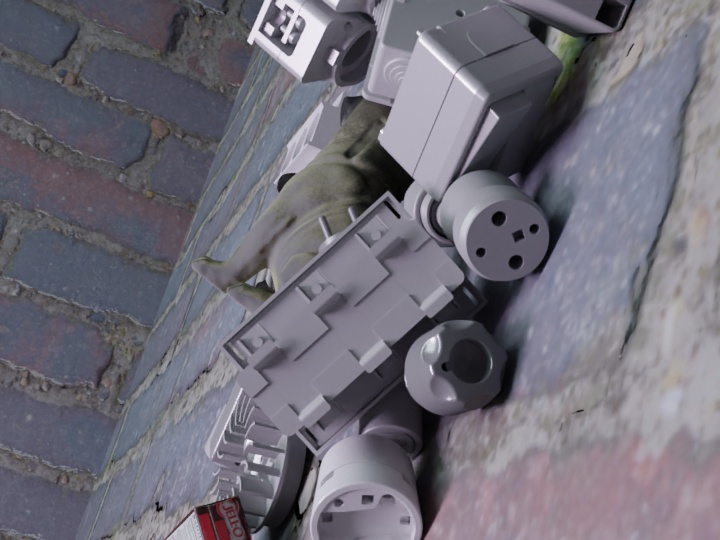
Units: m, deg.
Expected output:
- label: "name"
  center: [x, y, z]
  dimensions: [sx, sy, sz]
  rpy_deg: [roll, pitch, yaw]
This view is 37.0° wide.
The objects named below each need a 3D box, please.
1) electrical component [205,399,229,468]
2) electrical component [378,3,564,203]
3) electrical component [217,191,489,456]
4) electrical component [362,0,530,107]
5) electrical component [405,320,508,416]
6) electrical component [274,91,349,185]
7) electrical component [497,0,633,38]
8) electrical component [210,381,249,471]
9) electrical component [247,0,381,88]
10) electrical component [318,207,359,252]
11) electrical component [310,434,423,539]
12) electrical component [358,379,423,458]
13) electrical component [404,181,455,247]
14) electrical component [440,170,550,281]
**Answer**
- label: "electrical component"
  center: [-0.104, 0.135, 0.967]
  dimensions: [0.043, 0.043, 0.081]
  rpy_deg: [-98, 33, -65]
- label: "electrical component"
  center: [0.058, -0.081, 0.573]
  dimensions: [0.062, 0.061, 0.096]
  rpy_deg: [-27, -26, -34]
- label: "electrical component"
  center: [-0.004, 0.028, 0.553]
  dimensions: [0.121, 0.078, 0.063]
  rpy_deg: [-42, -1, 1]
- label: "electrical component"
  center: [0.055, -0.140, 0.652]
  dimensions: [0.048, 0.100, 0.099]
  rpy_deg: [109, 176, -59]
- label: "electrical component"
  center: [0.042, 0.050, 0.523]
  dimensions: [0.062, 0.043, 0.043]
  rpy_deg: [140, 149, -66]
- label: "electrical component"
  center: [-0.031, -0.106, 1.013]
  dimensions: [0.121, 0.063, 0.078]
  rpy_deg: [146, 144, -68]
- label: "electrical component"
  center: [0.096, -0.188, 0.540]
  dimensions: [0.108, 0.109, 0.056]
  rpy_deg: [-67, 16, 5]
- label: "electrical component"
  center: [-0.089, 0.132, 0.901]
  dimensions: [0.075, 0.047, 0.083]
  rpy_deg: [-117, 50, -73]
- label: "electrical component"
  center: [0.021, -0.195, 0.757]
  dimensions: [0.186, 0.060, 0.105]
  rpy_deg: [-22, -31, -51]
- label: "electrical component"
  center: [0.000, 0.000, 0.626]
  dimensions: [0.043, 0.077, 0.079]
  rpy_deg: [107, 143, -67]
- label: "electrical component"
  center: [0.003, 0.117, 0.548]
  dimensions: [0.047, 0.055, 0.055]
  rpy_deg: [-88, 24, -65]
- label: "electrical component"
  center: [0.017, 0.072, 0.593]
  dimensions: [0.065, 0.044, 0.044]
  rpy_deg: [-88, 23, -44]
- label: "electrical component"
  center: [0.051, -0.034, 0.618]
  dimensions: [0.043, 0.043, 0.062]
  rpy_deg: [-67, 15, 7]
- label: "electrical component"
  center: [0.066, -0.022, 0.534]
  dimensions: [0.055, 0.045, 0.045]
  rpy_deg: [-112, 45, -71]
